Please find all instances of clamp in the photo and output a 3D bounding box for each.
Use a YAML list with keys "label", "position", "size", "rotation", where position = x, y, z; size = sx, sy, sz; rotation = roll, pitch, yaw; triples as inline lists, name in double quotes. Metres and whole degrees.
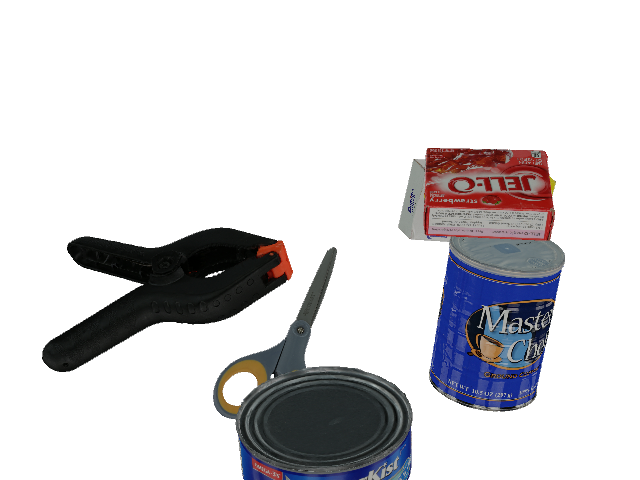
- label: "clamp"
  position: [-0.107, 0.036, 0.717]
  size: [0.172, 0.120, 0.039]
  rotation: [-7, -43, 16]

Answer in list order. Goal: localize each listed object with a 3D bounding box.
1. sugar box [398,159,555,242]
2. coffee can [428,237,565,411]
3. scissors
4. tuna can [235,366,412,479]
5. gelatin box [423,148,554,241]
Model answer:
- label: "sugar box"
  position: [0.190, -0.044, 1.298]
  size: [0.176, 0.093, 0.048]
  rotation: [2, 24, -20]
- label: "coffee can"
  position: [0.159, 0.069, 0.975]
  size: [0.103, 0.140, 0.103]
  rotation: [5, 23, -2]
- label: "scissors"
  position: [-0.038, 0.084, 0.927]
  size: [0.096, 0.201, 0.016]
  rotation: [9, -33, -7]
- label: "tuna can"
  position: [0.002, 0.099, 0.522]
  size: [0.086, 0.034, 0.086]
  rotation: [-3, 26, 1]
- label: "gelatin box"
  position: [0.118, -0.034, 0.757]
  size: [0.089, 0.030, 0.073]
  rotation: [2, 39, 5]
